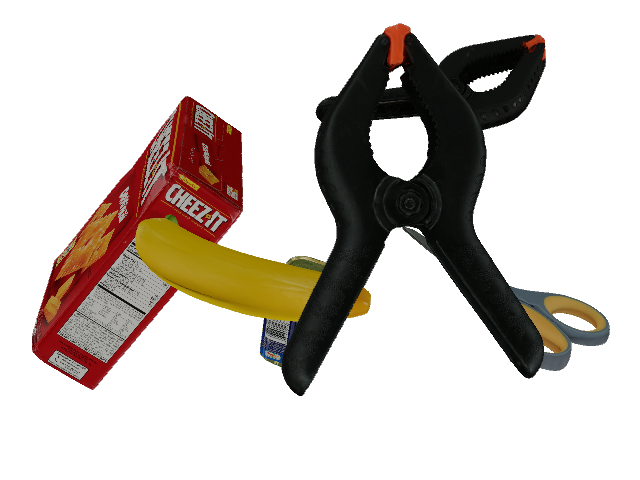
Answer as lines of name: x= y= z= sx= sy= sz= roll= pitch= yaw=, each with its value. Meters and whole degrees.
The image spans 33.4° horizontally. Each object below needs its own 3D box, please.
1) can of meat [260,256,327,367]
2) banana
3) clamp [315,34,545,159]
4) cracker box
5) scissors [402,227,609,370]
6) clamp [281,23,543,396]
can of meat: x=-0.025 y=0.078 z=1.157 sx=0.057 sy=0.084 sz=0.102 roll=17 pitch=30 yaw=15
banana: x=-0.061 y=0.016 z=0.694 sx=0.198 sy=0.037 sz=0.069 roll=22 pitch=37 yaw=37
clamp: x=0.121 y=-0.114 z=0.945 sx=0.210 sy=0.165 sz=0.036 roll=-27 pitch=-38 yaw=-8
cracker box: x=-0.156 y=-0.003 z=0.918 sx=0.072 sy=0.214 sz=0.164 roll=34 pitch=20 yaw=-20
scissors: x=0.146 y=0.035 z=0.826 sx=0.096 sy=0.016 sz=0.202 roll=-4 pitch=31 yaw=-20
clamp: x=0.029 y=-0.009 z=0.489 sx=0.120 sy=0.171 sz=0.039 roll=-12 pitch=-2 yaw=-11
